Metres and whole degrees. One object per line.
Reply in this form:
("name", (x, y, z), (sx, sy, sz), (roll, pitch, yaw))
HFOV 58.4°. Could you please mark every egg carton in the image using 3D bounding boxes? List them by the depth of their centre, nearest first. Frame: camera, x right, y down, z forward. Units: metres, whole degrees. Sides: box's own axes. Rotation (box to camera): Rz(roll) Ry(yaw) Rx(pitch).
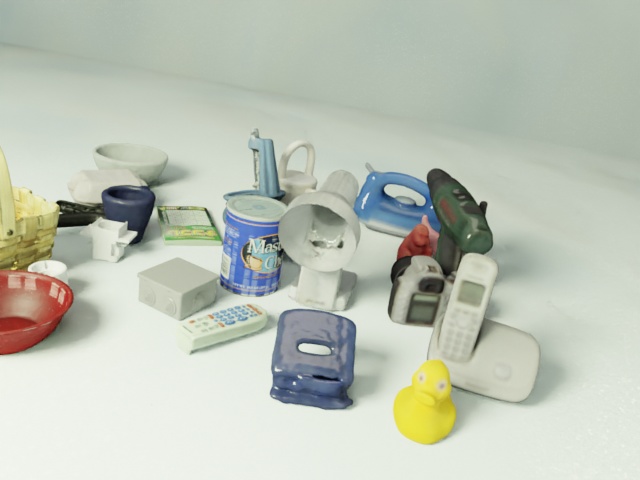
("egg carton", (-0.427, -0.099, 1.163), (0.151, 0.069, 0.107), (-6, 27, -34))

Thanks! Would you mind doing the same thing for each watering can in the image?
("watering can", (-0.062, -0.118, 1.203), (0.172, 0.194, 0.101), (18, 24, 19))

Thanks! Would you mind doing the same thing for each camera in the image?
("camera", (0.182, 0.073, 0.971), (0.143, 0.101, 0.136), (6, 23, -10))

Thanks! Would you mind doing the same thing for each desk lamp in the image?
("desk lamp", (0.008, 0.003, 0.915), (0.117, 0.213, 0.203), (14, 22, 9))

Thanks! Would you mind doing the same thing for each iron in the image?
("iron", (0.202, -0.085, 1.311), (0.258, 0.141, 0.119), (14, 22, 9))

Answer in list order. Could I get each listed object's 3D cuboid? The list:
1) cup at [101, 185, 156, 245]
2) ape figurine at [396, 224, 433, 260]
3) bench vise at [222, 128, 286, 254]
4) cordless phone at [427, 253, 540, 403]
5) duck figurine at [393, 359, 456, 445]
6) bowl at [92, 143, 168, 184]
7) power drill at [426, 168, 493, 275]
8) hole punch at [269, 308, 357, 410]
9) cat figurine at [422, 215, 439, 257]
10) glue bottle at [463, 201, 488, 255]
("cup", (-0.342, -0.046, 1.039), (0.091, 0.095, 0.118), (12, 22, 5))
("ape figurine", (0.191, 0.013, 1.134), (0.078, 0.092, 0.076), (3, 23, -17))
("bench vise", (-0.091, -0.092, 1.095), (0.207, 0.220, 0.122), (18, 24, 19))
("cordless phone", (0.232, 0.117, 0.775), (0.147, 0.185, 0.094), (14, 23, 10))
("duck figurine", (0.134, 0.185, 0.700), (0.077, 0.086, 0.105), (18, 23, 18))
("bowl", (-0.436, -0.167, 1.316), (0.167, 0.075, 0.167), (9, 22, -3))
("power drill", (0.224, -0.001, 1.028), (0.076, 0.208, 0.229), (3, 23, -16))
("hole punch", (-0.006, 0.148, 0.721), (0.108, 0.091, 0.101), (9, 22, -4))
("cat figurine", (0.260, -0.010, 1.185), (0.127, 0.118, 0.067), (25, 26, 32))
("glue bottle", (0.288, 0.009, 1.079), (0.077, 0.173, 0.037), (24, 26, 30))
